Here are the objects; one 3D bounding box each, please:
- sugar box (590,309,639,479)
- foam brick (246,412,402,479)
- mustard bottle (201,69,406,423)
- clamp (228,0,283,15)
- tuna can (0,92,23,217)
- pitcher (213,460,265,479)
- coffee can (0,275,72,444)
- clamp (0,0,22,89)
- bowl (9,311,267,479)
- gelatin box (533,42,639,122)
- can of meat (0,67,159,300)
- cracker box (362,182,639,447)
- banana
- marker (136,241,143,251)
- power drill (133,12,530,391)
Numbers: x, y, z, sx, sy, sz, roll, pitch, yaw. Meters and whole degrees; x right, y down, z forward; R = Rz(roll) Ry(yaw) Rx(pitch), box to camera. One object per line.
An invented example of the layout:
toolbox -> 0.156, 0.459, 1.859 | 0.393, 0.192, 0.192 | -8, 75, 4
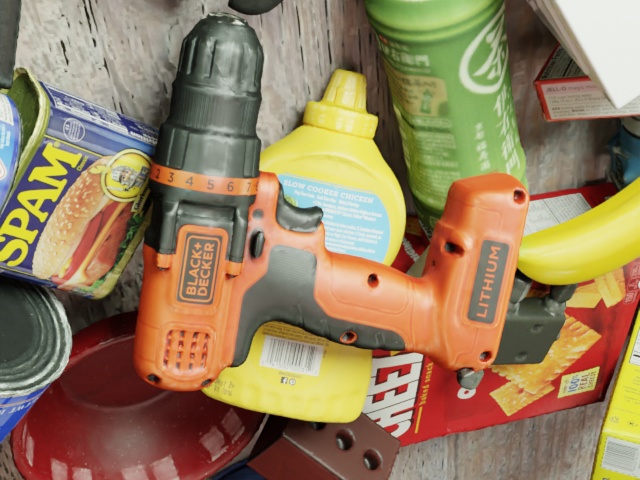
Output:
sugar box -> 0.236, 0.105, 0.771 | 0.048, 0.176, 0.093 | 13, 135, 17
foam brick -> 0.003, 0.136, 0.681 | 0.078, 0.053, 0.051 | 37, 135, -9
mustard bottle -> -0.004, 0.001, 0.595 | 0.096, 0.058, 0.192 | 12, 97, -5
clamp -> 0.039, -0.170, 0.444 | 0.210, 0.036, 0.164 | 2, 129, 8
tuna can -> -0.174, -0.034, 0.498 | 0.033, 0.086, 0.086 | 21, 119, -40
pitcher -> -0.016, 0.284, 0.841 | 0.149, 0.145, 0.242 | -2, 144, 21
coffee can -> -0.211, 0.080, 0.564 | 0.102, 0.103, 0.140 | 20, 126, -37
clamp -> -0.128, -0.144, 0.451 | 0.120, 0.039, 0.171 | -36, 131, -3
bowl -> -0.115, 0.096, 0.668 | 0.162, 0.055, 0.162 | -13, 134, -14
gelatin box -> 0.170, -0.097, 0.581 | 0.089, 0.073, 0.030 | -1, 130, 36
can of meat -> -0.132, -0.024, 0.542 | 0.083, 0.057, 0.102 | 20, 110, -40
cracker box -> 0.105, 0.058, 0.724 | 0.213, 0.072, 0.164 | -10, 133, -16
banana -> 0.185, -0.029, 0.597 | 0.198, 0.037, 0.069 | -37, 138, 16
marker -> -0.123, 0.004, 0.605 | 0.121, 0.020, 0.020 | -20, 136, -7
power drill -> 0.006, -0.009, 0.535 | 0.187, 0.057, 0.184 | 8, 101, -14
